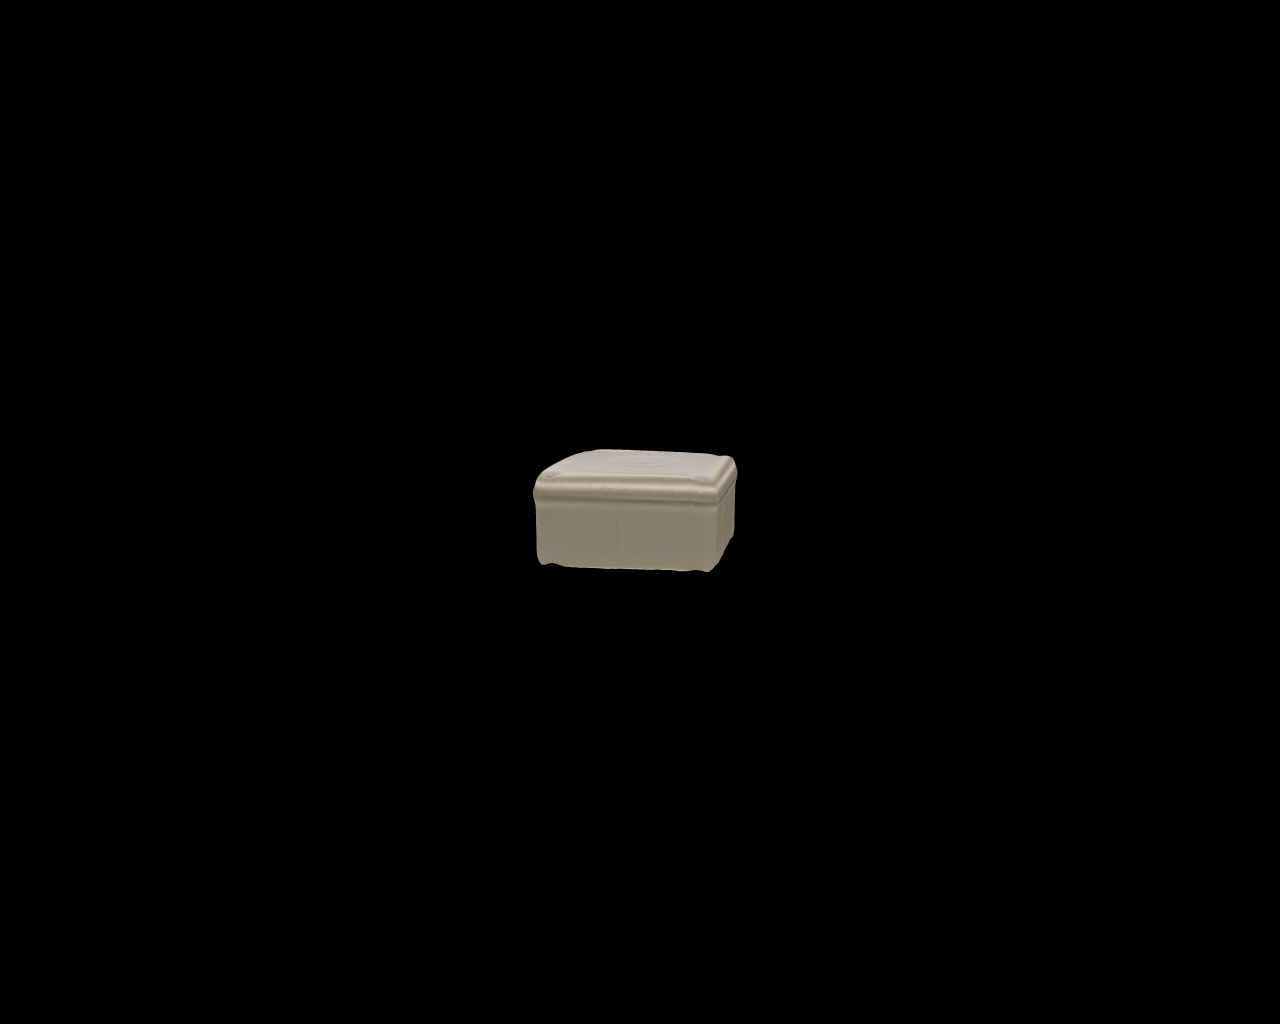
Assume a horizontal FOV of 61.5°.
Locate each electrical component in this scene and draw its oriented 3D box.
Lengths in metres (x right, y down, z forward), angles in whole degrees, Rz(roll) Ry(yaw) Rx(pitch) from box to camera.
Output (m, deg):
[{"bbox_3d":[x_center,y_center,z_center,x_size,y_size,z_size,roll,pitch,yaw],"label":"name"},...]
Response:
[{"bbox_3d":[0.001,-0.003,0.650,0.109,0.056,0.109,2,12,12],"label":"electrical component"}]
